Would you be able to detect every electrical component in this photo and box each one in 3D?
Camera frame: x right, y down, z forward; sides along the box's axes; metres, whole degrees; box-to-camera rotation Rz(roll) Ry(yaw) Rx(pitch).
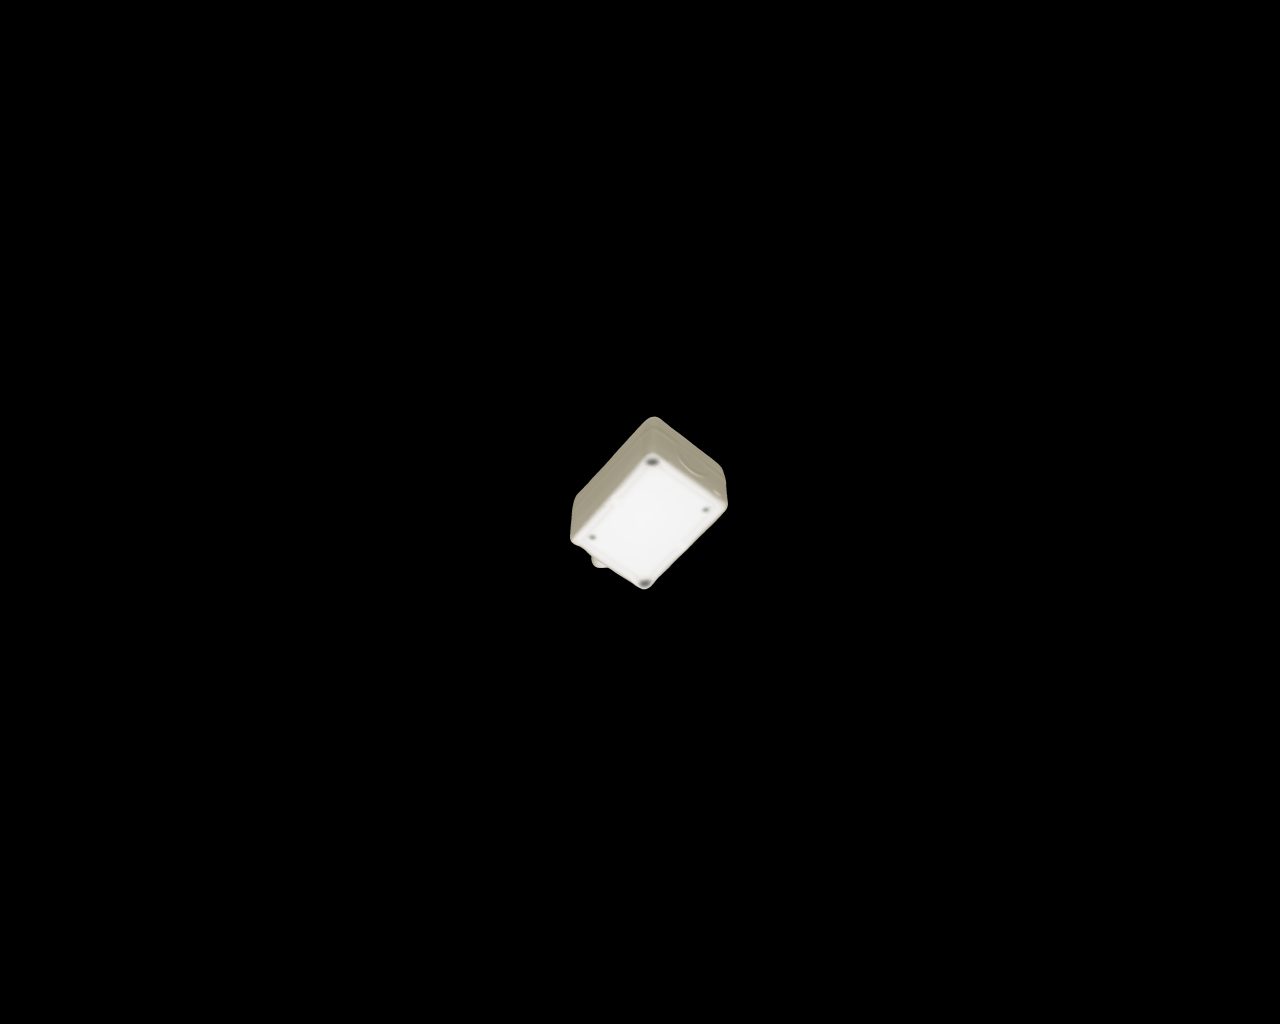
[{"bbox_3d":[0.001,-0.003,0.650,0.061,0.096,0.061,36,24,-18],"label":"electrical component"}]
